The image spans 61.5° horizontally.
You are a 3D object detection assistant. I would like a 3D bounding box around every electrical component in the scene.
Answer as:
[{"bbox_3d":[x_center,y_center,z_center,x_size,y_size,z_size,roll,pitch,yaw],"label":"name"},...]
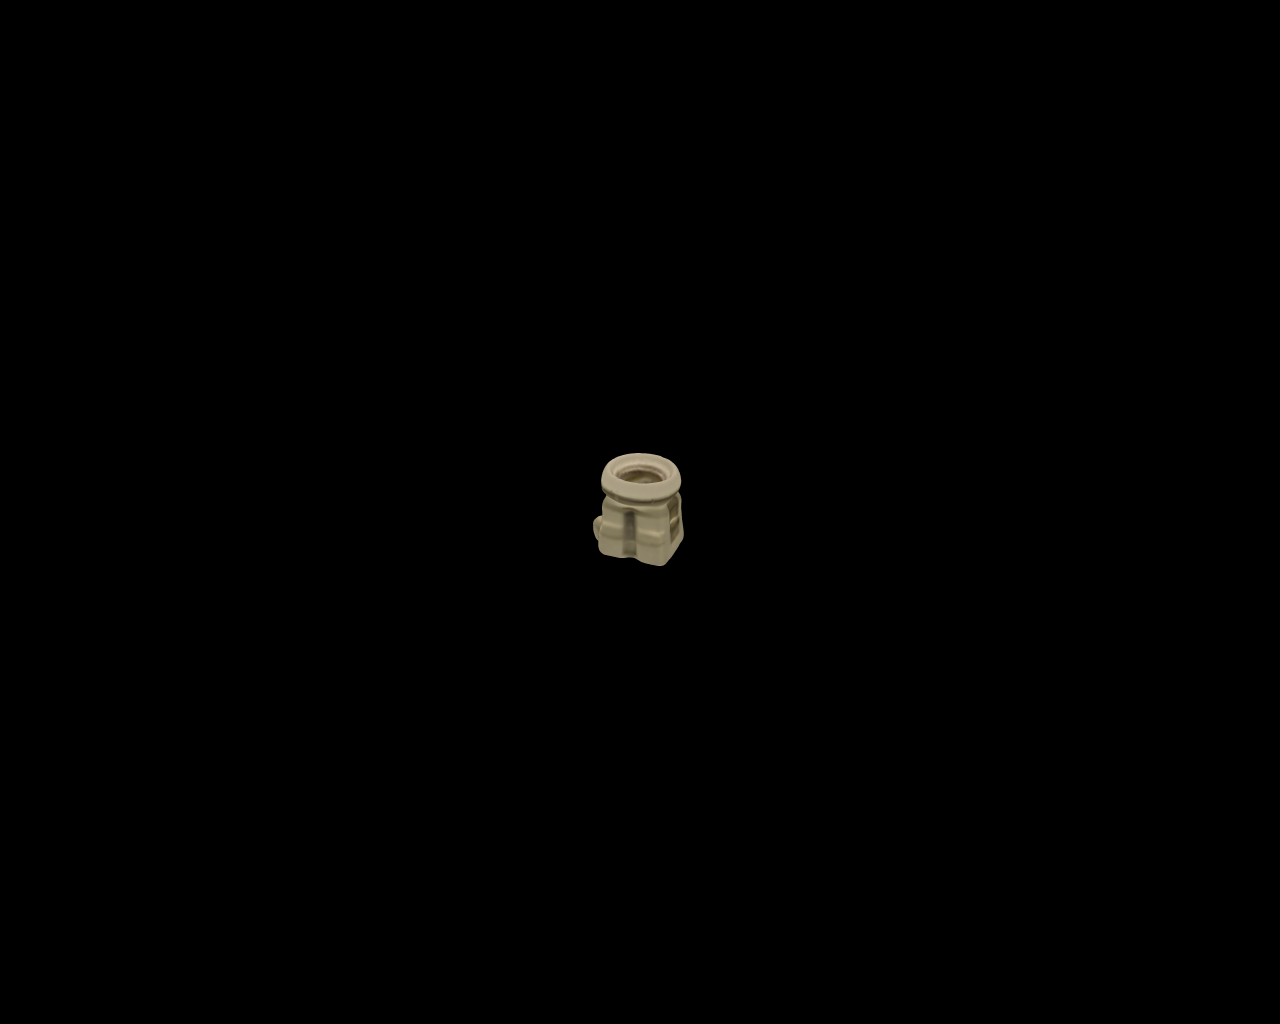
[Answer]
[{"bbox_3d":[0.001,-0.003,0.650,0.066,0.055,0.048,11,32,18],"label":"electrical component"}]
